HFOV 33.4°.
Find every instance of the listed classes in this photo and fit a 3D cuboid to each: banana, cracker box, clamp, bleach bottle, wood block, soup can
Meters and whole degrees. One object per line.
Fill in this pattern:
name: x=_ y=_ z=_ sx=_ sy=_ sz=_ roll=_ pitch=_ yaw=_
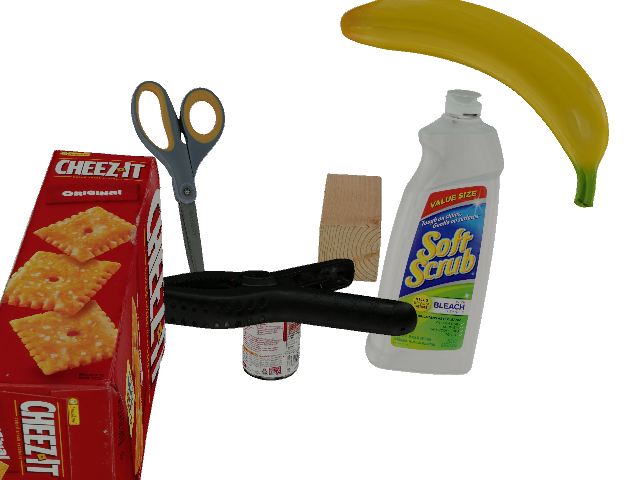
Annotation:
banana: x=0.102 y=-0.104 z=0.646 sx=0.198 sy=0.069 sz=0.037 roll=39 pitch=0 yaw=19
cracker box: x=-0.131 y=0.071 z=0.603 sx=0.072 sy=0.164 sz=0.213 roll=3 pitch=34 yaw=-3
clamp: x=-0.040 y=0.045 z=0.801 sx=0.209 sy=0.036 sz=0.165 roll=-2 pitch=11 yaw=-22
bleach bottle: x=0.103 y=-0.008 z=0.945 sx=0.102 sy=0.251 sz=0.068 roll=5 pitch=19 yaw=-1
wood block: x=0.047 y=-0.024 z=1.645 sx=0.091 sy=0.090 sz=0.206 roll=4 pitch=25 yaw=2
soup can: x=-0.056 y=0.101 z=1.232 sx=0.068 sy=0.102 sz=0.068 roll=2 pitch=24 yaw=-1

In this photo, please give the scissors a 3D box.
scissors: x=-0.109 y=-0.056 z=0.972 sx=0.096 sy=0.202 sz=0.016 roll=-22 pitch=-3 yaw=-28
